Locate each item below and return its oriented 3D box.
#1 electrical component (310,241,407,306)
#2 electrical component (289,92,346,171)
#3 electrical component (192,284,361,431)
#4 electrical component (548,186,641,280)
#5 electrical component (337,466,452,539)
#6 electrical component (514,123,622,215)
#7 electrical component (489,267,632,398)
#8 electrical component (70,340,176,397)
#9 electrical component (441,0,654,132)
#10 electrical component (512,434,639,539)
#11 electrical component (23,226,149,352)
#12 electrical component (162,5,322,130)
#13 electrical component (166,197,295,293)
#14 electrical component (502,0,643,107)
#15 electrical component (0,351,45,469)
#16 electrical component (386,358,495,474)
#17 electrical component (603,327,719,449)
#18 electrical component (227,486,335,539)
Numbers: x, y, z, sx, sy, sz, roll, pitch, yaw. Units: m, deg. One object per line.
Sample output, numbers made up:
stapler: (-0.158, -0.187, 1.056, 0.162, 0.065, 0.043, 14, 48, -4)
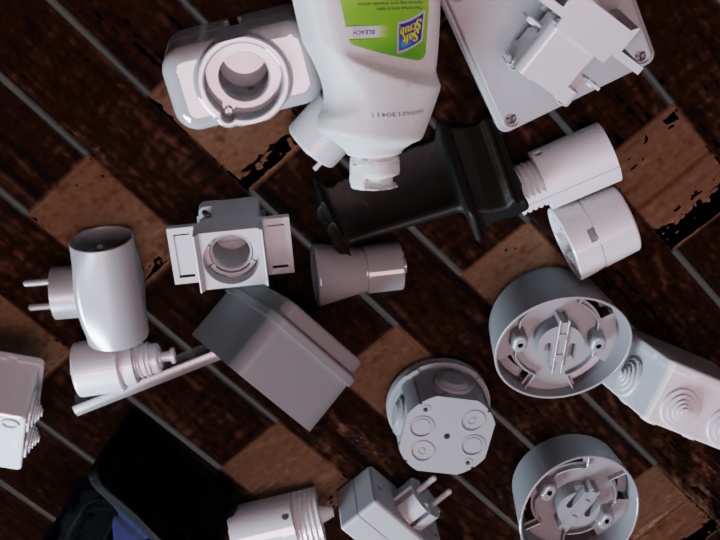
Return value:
electrical component: (0.000, 0.000, 0.758, 0.065, 0.044, 0.044, -6, 117, -8)
electrical component: (-0.012, -0.103, 0.705, 0.040, 0.040, 0.078, 38, 107, -21)
electrical component: (-0.058, 0.054, 0.735, 0.078, 0.113, 0.057, 43, 81, -23)
electrical component: (0.165, -0.027, 0.754, 0.047, 0.055, 0.055, -24, 116, 2)
electrical component: (0.038, 0.191, 0.853, 0.076, 0.047, 0.083, -40, 113, 14)
electrical component: (0.133, -0.065, 0.738, 0.081, 0.043, 0.043, -23, 116, 5)
electrical component: (0.143, 0.048, 0.783, 0.099, 0.064, 0.099, -2, 117, -5)
electrical component: (-0.172, 0.067, 0.773, 0.078, 0.040, 0.040, -9, 117, -2)
electrical component: (0.114, -0.161, 0.680, 0.109, 0.056, 0.108, -25, 116, 7)
electrical component: (0.169, 0.183, 0.853, 0.099, 0.064, 0.099, -2, 117, -5)
electrical component: (-0.191, 0.014, 0.742, 0.079, 0.044, 0.077, -5, 117, -3)
electrical component: (-0.073, -0.126, 0.676, 0.095, 0.059, 0.053, -14, 117, 1)
electrical component: (-0.087, -0.019, 0.726, 0.081, 0.063, 0.042, -6, 116, -4)
electrical component: (0.123, -0.136, 0.637, 0.081, 0.042, 0.063, 32, 111, -19)
electrical component: (-0.273, 0.096, 0.753, 0.100, 0.048, 0.099, 12, 142, -12)
electrical component: (0.062, 0.111, 0.813, 0.080, 0.051, 0.080, -2, 117, -5)
electrical component: (0.235, 0.088, 0.795, 0.100, 0.099, 0.048, 22, 99, -16)
electrical component: (-0.060, 0.199, 0.849, 0.081, 0.043, 0.043, -13, 117, 1)
